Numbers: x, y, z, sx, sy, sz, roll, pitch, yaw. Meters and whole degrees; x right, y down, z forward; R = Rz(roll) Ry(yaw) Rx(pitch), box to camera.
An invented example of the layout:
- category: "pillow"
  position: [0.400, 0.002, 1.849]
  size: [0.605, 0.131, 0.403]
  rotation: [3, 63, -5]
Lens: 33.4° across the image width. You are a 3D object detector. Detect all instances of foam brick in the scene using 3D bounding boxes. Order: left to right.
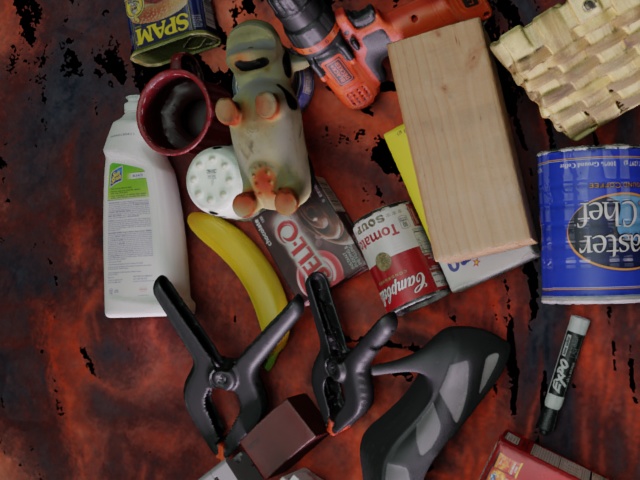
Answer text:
- category: "foam brick"
  position: [-0.036, 0.208, 1.137]
  size: [0.078, 0.051, 0.053]
  rotation: [-43, 73, 17]

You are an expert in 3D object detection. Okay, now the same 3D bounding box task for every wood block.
- category: "wood block"
  position: [0.134, -0.088, 0.995]
  size: [0.090, 0.090, 0.206]
  rotation: [-14, 84, 15]

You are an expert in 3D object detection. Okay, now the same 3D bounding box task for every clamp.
- category: "clamp"
  position: [-0.091, 0.139, 1.144]
  size: [0.165, 0.036, 0.210]
  rotation: [1, 108, 15]
- category: "clamp"
  position: [0.019, 0.118, 1.097]
  size: [0.120, 0.039, 0.172]
  rotation: [41, 129, 40]

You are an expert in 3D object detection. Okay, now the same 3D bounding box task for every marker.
- category: "marker"
  position: [0.235, 0.132, 1.035]
  size: [0.020, 0.020, 0.121]
  rotation: [19, 97, 23]

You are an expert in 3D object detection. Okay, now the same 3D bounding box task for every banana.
- category: "banana"
  position: [-0.081, 0.043, 1.166]
  size: [0.070, 0.037, 0.198]
  rotation: [-32, 77, 20]

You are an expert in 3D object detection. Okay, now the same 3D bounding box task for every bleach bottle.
- category: "bleach bottle"
  position: [-0.196, -0.039, 1.206]
  size: [0.103, 0.068, 0.251]
  rotation: [-3, 86, 23]

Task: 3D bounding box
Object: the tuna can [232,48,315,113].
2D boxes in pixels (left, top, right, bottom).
- category: "tuna can"
  position: [-0.051, -0.169, 1.157]
  size: [0.086, 0.033, 0.086]
  rotation: [0, 89, 24]

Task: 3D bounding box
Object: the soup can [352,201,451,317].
- category: "soup can"
  position: [0.081, 0.019, 1.078]
  size: [0.069, 0.068, 0.102]
  rotation: [-26, 78, 21]

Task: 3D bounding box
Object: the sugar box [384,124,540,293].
- category: "sugar box"
  position: [0.141, -0.045, 1.064]
  size: [0.093, 0.048, 0.176]
  rotation: [-27, 78, 20]

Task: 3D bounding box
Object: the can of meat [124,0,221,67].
- category: "can of meat"
  position: [-0.168, -0.251, 1.198]
  size: [0.102, 0.057, 0.084]
  rotation: [-14, 81, 23]

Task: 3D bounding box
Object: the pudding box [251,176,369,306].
- category: "pudding box"
  position: [-0.007, 0.001, 1.133]
  size: [0.090, 0.039, 0.113]
  rotation: [-34, 76, 20]

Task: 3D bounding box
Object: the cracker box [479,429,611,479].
- category: "cracker box"
  position: [0.234, 0.298, 0.994]
  size: [0.214, 0.072, 0.164]
  rotation: [25, 100, 14]

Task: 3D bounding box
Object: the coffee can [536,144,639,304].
- category: "coffee can"
  position: [0.254, -0.013, 0.983]
  size: [0.103, 0.102, 0.140]
  rotation: [-3, 88, 24]

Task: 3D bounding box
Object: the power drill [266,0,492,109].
- category: "power drill"
  position: [0.059, -0.230, 1.044]
  size: [0.188, 0.184, 0.057]
  rotation: [-27, 47, 16]

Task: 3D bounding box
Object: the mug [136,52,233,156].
- category: "mug"
  position: [-0.142, -0.148, 1.171]
  size: [0.093, 0.081, 0.117]
  rotation: [-10, 85, 24]
